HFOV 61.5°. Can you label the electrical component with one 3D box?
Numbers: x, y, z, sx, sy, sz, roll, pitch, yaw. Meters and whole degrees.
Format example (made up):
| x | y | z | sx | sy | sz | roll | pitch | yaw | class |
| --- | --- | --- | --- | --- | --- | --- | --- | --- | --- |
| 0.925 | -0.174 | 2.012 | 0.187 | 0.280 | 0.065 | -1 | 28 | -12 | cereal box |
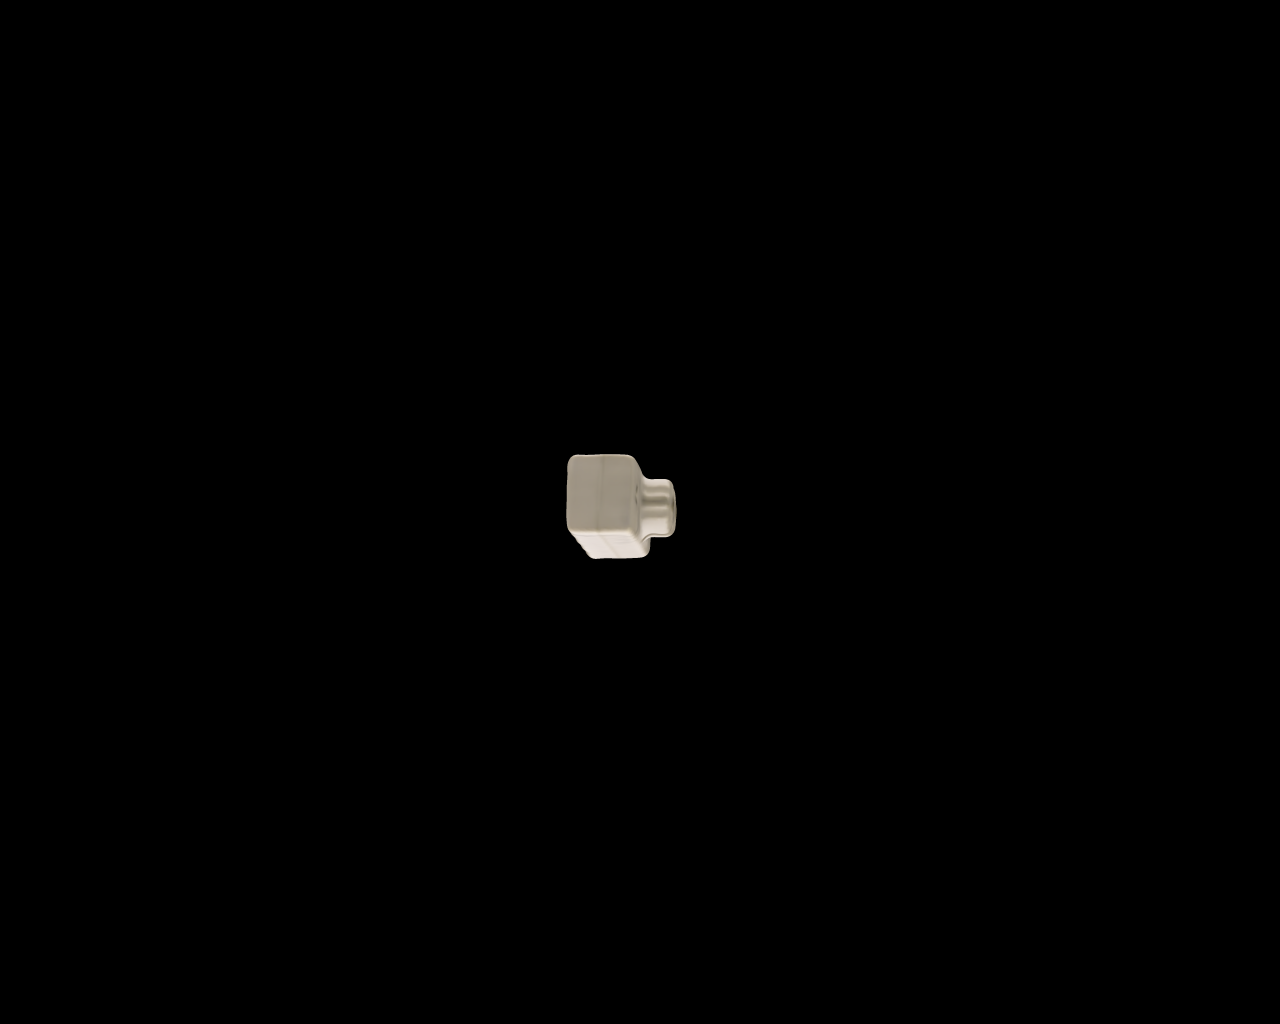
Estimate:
| x | y | z | sx | sy | sz | roll | pitch | yaw | class |
| --- | --- | --- | --- | --- | --- | --- | --- | --- | --- |
| 0.001 | -0.003 | 0.650 | 0.076 | 0.047 | 0.083 | -2 | -14 | 7 | electrical component |
